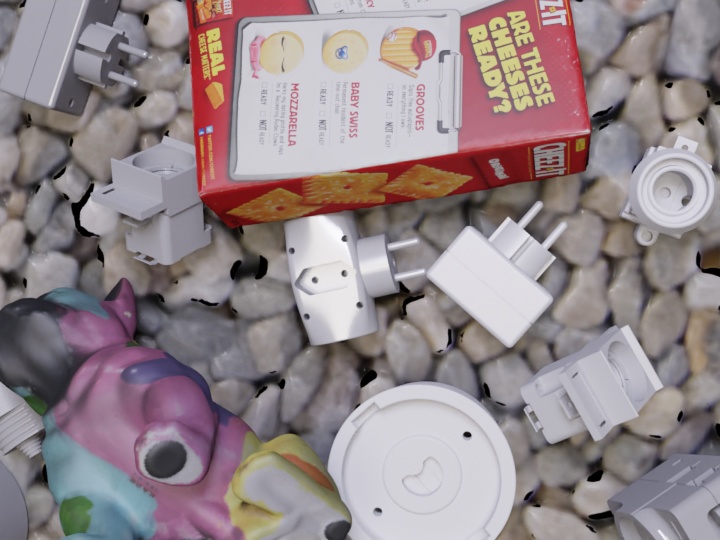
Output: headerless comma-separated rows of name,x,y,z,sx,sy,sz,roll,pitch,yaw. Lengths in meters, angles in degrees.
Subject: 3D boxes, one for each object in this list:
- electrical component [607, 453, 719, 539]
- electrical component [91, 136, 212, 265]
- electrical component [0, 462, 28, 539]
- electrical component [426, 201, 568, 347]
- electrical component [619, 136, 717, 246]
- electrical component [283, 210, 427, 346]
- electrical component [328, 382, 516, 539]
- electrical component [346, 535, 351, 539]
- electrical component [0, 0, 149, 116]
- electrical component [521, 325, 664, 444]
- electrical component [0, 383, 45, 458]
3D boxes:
electrical component,0.210,0.184,0.600,0.062,0.089,0.150,-30,88,-13
electrical component,-0.117,-0.041,0.652,0.042,0.081,0.063,20,124,31
electrical component,-0.277,0.168,0.688,0.108,0.060,0.108,0,92,8
electrical component,0.089,-0.005,0.638,0.066,0.047,0.076,41,97,5
electrical component,0.178,-0.045,0.620,0.048,0.055,0.066,22,95,6
electrical component,0.000,0.000,0.652,0.079,0.043,0.077,-13,90,9
electrical component,0.039,0.118,0.642,0.108,0.060,0.108,0,92,8
electrical component,-0.032,0.180,0.653,0.081,0.064,0.042,-28,87,9
electrical component,-0.169,-0.136,0.668,0.076,0.047,0.083,20,95,7
electrical component,0.132,0.068,0.622,0.064,0.081,0.042,-32,87,37
electrical component,-0.228,0.083,0.687,0.043,0.043,0.081,-33,88,8
